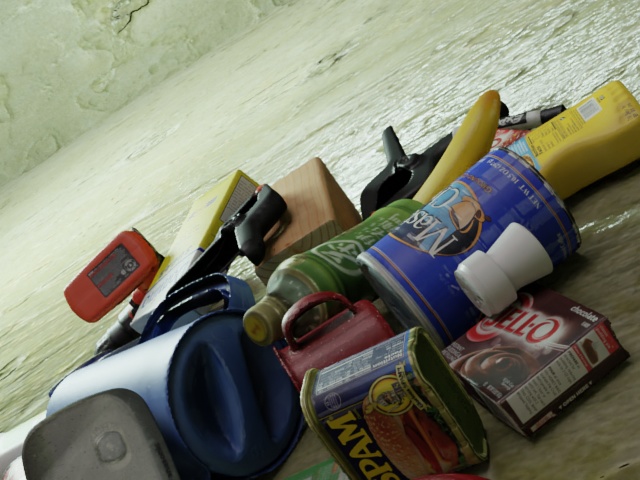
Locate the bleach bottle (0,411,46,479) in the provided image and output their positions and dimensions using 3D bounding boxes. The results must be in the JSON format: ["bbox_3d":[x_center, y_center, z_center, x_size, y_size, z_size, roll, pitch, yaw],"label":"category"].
[{"bbox_3d":[-0.218,0.172,1.084,0.251,0.068,0.102,-33,12,-1],"label":"bleach bottle"}]

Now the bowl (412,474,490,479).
[{"bbox_3d":[0.058,0.183,0.594,0.162,0.055,0.162,-33,19,12],"label":"bowl"}]

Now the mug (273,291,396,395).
[{"bbox_3d":[0.017,0.089,0.797,0.081,0.117,0.093,-33,20,-4],"label":"mug"}]

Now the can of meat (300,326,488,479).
[{"bbox_3d":[0.050,0.115,0.695,0.084,0.102,0.057,-27,20,20],"label":"can of meat"}]

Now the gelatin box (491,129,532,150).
[{"bbox_3d":[0.167,-0.070,1.028,0.089,0.030,0.073,-41,19,-13],"label":"gelatin box"}]

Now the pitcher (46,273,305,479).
[{"bbox_3d":[-0.134,0.135,0.917,0.243,0.145,0.149,-20,16,47],"label":"pitcher"}]

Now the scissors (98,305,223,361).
[{"bbox_3d":[-0.165,0.100,1.123,0.201,0.016,0.096,-27,-3,-23],"label":"scissors"}]

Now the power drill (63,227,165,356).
[{"bbox_3d":[-0.210,0.066,1.190,0.184,0.057,0.187,-46,-17,0],"label":"power drill"}]

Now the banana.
[{"bbox_3d":[0.111,-0.052,0.997,0.198,0.037,0.070,-53,29,16],"label":"banana"}]

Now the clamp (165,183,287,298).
[{"bbox_3d":[-0.069,-0.005,0.993,0.120,0.039,0.171,-21,26,40],"label":"clamp"}]

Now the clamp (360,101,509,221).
[{"bbox_3d":[0.108,-0.077,1.134,0.165,0.036,0.209,-14,31,36],"label":"clamp"}]

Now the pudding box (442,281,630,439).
[{"bbox_3d":[0.140,0.077,0.719,0.090,0.039,0.114,-39,19,-5],"label":"pudding box"}]

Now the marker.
[{"bbox_3d":[0.192,-0.116,1.072,0.121,0.020,0.020,-9,30,29],"label":"marker"}]

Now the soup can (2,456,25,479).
[{"bbox_3d":[-0.252,0.240,0.971,0.068,0.068,0.102,-41,19,-12],"label":"soup can"}]

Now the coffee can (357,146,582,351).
[{"bbox_3d":[0.114,0.010,0.823,0.140,0.102,0.103,-38,19,-6],"label":"coffee can"}]

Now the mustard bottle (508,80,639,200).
[{"bbox_3d":[0.191,-0.061,0.924,0.192,0.058,0.096,-31,24,14],"label":"mustard bottle"}]

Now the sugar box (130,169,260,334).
[{"bbox_3d":[-0.123,0.016,1.082,0.094,0.048,0.176,-32,25,45],"label":"sugar box"}]

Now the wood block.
[{"bbox_3d":[-0.007,0.001,1.072,0.090,0.090,0.206,-34,19,8],"label":"wood block"}]

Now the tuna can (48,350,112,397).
[{"bbox_3d":[-0.253,0.158,1.167,0.086,0.034,0.086,-37,-7,-5],"label":"tuna can"}]
